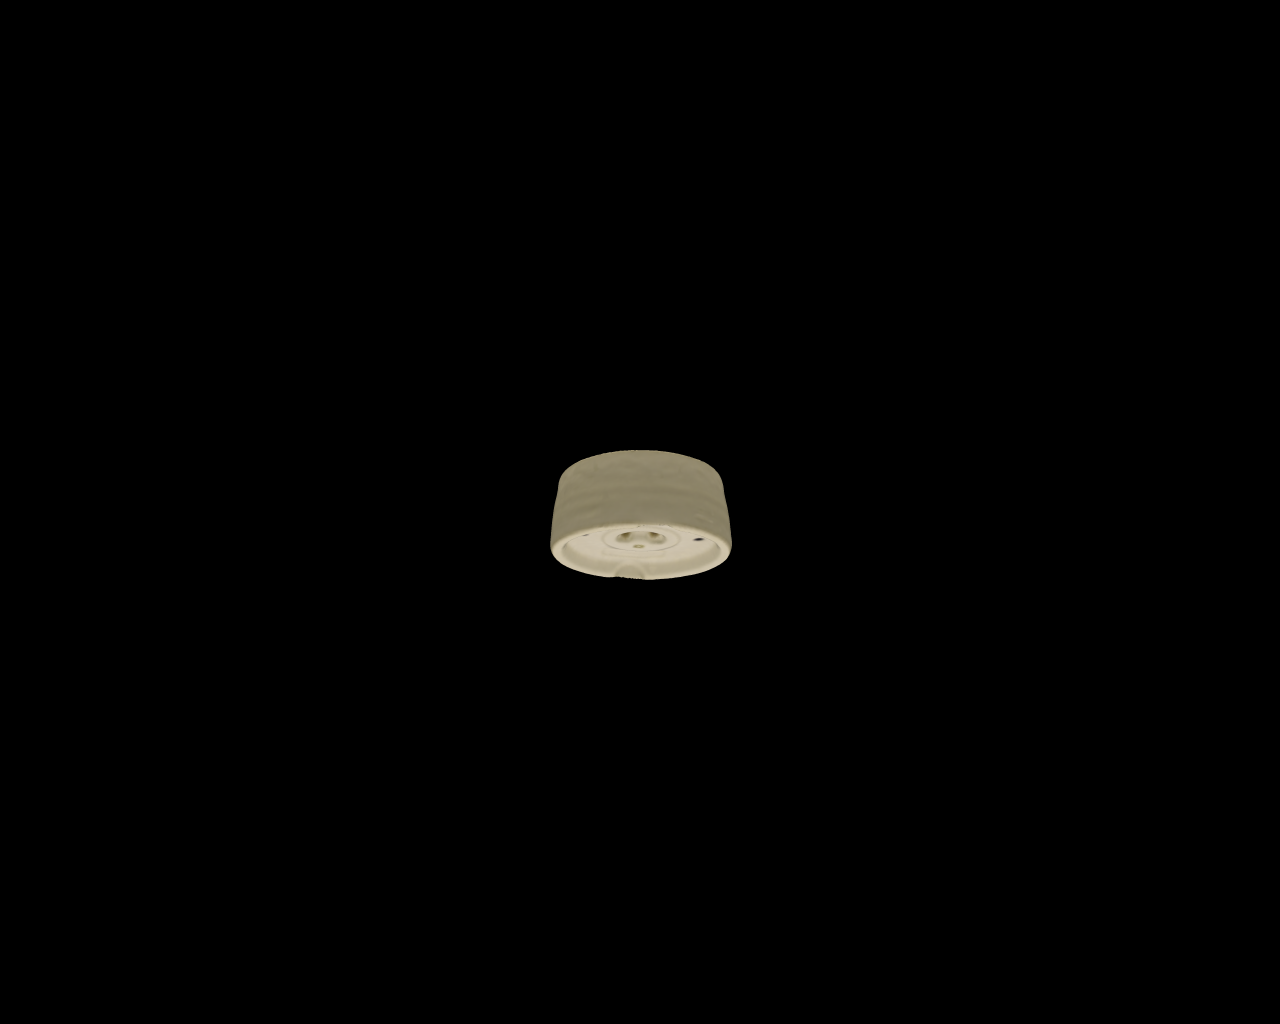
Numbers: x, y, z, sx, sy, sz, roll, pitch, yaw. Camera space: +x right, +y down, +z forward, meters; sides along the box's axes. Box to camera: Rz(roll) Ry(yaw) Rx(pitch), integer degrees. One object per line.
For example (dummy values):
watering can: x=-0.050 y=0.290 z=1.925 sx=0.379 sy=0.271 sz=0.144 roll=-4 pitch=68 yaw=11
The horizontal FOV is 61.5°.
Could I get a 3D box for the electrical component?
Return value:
electrical component: x=0.001 y=-0.003 z=0.650 sx=0.108 sy=0.060 sz=0.108 roll=0 pitch=-20 yaw=0
